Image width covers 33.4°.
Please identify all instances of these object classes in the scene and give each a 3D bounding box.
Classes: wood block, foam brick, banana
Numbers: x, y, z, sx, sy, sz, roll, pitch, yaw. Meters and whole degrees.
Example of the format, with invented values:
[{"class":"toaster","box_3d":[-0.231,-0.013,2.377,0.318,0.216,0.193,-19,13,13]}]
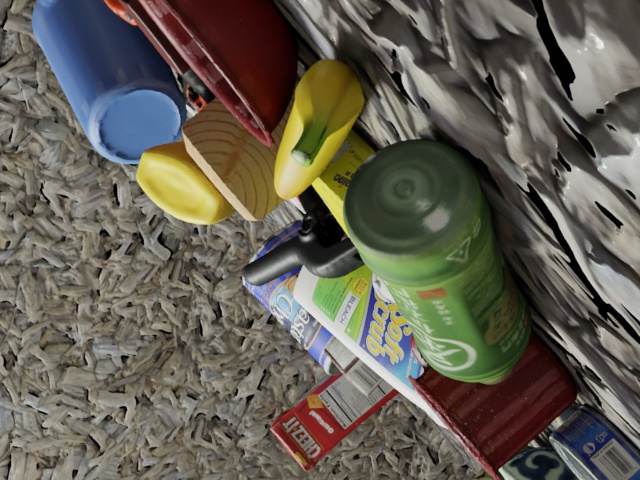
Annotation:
[{"class":"wood block","box_3d":[-0.050,-0.076,0.865,0.090,0.091,0.206,50,176,-5]},{"class":"foam brick","box_3d":[-0.126,-0.190,0.905,0.078,0.053,0.051,53,175,-27]},{"class":"banana","box_3d":[-0.005,-0.065,0.619,0.037,0.069,0.198,38,175,0]}]

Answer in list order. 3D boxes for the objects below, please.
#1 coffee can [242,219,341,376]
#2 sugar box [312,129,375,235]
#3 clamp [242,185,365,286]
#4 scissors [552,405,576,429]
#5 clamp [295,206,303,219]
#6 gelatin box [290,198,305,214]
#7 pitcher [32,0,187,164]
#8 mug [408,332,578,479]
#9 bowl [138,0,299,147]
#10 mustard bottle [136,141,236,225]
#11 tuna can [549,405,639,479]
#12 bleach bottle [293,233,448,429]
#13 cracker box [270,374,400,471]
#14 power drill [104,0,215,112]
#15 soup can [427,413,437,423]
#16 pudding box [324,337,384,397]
[{"class":"coffee can","box_3d":[0.000,0.061,1.149,0.140,0.103,0.102,45,175,21]},{"class":"sugar box","box_3d":[0.046,-0.009,0.771,0.093,0.048,0.176,47,174,35]},{"class":"clamp","box_3d":[-0.006,0.001,0.936,0.039,0.120,0.172,23,-179,-32]},{"class":"scissors","box_3d":[0.206,0.160,0.797,0.202,0.016,0.096,48,178,17]},{"class":"clamp","box_3d":[0.042,0.034,1.276,0.165,0.036,0.210,47,173,26]},{"class":"gelatin box","box_3d":[-0.022,-0.057,1.168,0.089,0.030,0.073,44,175,42]},{"class":"pitcher","box_3d":[-0.225,-0.189,1.194,0.243,0.149,0.145,-121,31,-43]},{"class":"mug","box_3d":[0.113,0.094,0.733,0.117,0.081,0.093,50,176,2]},{"class":"bowl","box_3d":[-0.063,-0.137,0.681,0.162,0.055,0.162,49,176,4]},{"class":"mustard bottle","box_3d":[-0.088,-0.072,1.060,0.096,0.058,0.191,30,-153,19]},{"class":"tuna can","box_3d":[0.198,0.157,0.733,0.086,0.033,0.086,49,176,4]},{"class":"bleach bottle","box_3d":[0.086,0.081,0.924,0.067,0.103,0.251,10,-158,-50]},{"class":"cracker box","box_3d":[0.046,0.173,1.254,0.072,0.213,0.164,50,176,5]},{"class":"power drill","box_3d":[-0.136,-0.188,1.027,0.187,0.057,0.185,50,178,-37]},{"class":"soup can","box_3d":[0.152,0.180,1.223,0.068,0.068,0.102,49,177,7]},{"class":"pudding box","box_3d":[0.061,0.089,1.035,0.039,0.113,0.090,46,178,-14]}]
